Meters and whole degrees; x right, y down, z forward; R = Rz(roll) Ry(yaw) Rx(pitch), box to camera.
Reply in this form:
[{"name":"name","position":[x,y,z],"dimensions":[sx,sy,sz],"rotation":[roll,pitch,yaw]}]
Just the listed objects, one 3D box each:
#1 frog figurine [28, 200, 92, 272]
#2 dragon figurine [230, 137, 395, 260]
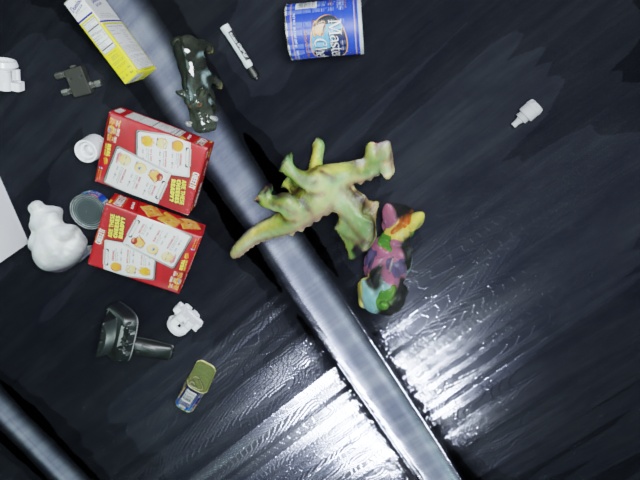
[{"name":"frog figurine","position":[-0.607,-0.011,1.168],"dimensions":[0.137,0.156,0.125],"rotation":[-4,36,27]},{"name":"dragon figurine","position":[0.003,-0.054,1.066],"dimensions":[0.244,0.405,0.123],"rotation":[39,20,8]}]
